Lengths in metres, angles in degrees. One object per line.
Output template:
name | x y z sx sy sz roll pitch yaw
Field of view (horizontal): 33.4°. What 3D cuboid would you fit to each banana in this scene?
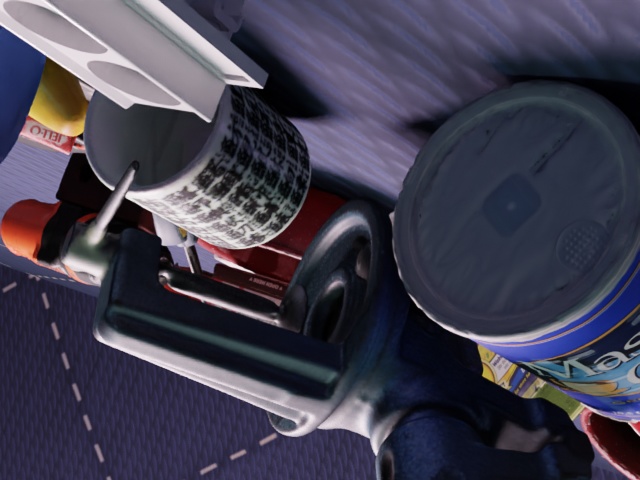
banana | -0.197 -0.097 0.563 0.198 0.069 0.037 8 -177 25

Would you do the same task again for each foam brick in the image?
foam brick | -0.154 -0.039 0.831 0.078 0.053 0.051 15 169 20

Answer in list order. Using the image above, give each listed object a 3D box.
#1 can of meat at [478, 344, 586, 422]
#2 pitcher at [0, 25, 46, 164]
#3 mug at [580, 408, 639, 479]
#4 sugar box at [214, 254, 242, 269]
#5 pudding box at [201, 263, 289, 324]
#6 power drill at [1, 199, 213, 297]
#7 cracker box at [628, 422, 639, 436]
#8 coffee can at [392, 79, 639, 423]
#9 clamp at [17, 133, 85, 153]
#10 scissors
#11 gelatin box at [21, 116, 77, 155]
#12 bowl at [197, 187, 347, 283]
can of meat | 0.110 0.051 0.573 0.057 0.102 0.084 5 -139 -35
pitcher | -0.249 -0.100 0.464 0.243 0.145 0.149 17 -176 -3
mug | 0.245 0.119 0.784 0.117 0.081 0.093 43 161 7
sugar box | -0.003 0.036 0.960 0.176 0.048 0.094 27 168 -40
pudding box | -0.025 0.056 0.805 0.090 0.039 0.113 15 170 23
power drill | -0.133 0.028 0.831 0.185 0.057 0.187 16 168 42
cracker box | 0.269 0.126 0.613 0.164 0.072 0.214 26 -163 -26
coffee can | 0.110 0.011 0.442 0.103 0.103 0.140 11 167 41
clamp | -0.228 -0.091 0.732 0.171 0.039 0.120 20 171 -4
scissors | -0.084 0.002 0.657 0.016 0.096 0.202 -7 133 -1
gelatin box | -0.179 -0.083 0.636 0.073 0.030 0.089 23 -172 -20
bowl | -0.005 0.001 0.747 0.162 0.055 0.162 19 170 3
